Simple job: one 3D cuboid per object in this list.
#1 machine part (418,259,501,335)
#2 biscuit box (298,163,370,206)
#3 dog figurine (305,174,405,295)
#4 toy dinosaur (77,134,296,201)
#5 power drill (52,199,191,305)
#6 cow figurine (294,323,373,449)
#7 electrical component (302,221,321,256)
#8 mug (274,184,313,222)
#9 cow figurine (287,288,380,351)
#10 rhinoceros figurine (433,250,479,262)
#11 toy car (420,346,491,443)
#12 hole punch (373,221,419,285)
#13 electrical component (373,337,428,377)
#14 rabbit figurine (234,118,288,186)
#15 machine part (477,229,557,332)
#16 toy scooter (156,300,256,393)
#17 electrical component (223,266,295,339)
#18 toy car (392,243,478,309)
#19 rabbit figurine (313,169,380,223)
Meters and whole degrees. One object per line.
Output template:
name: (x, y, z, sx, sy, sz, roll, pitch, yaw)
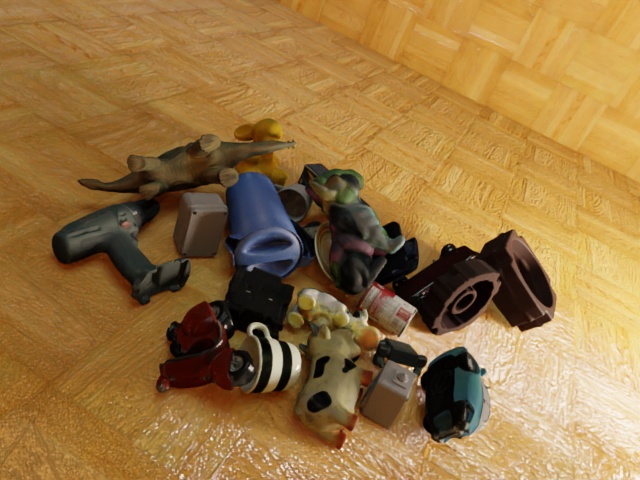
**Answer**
machine part: (0.280, 0.114, 1.084, 0.179, 0.179, 0.056, -5, 41, -37)
biscuit box: (0.033, -0.115, 1.354, 0.063, 0.059, 0.203, -11, 46, -44)
dog figurine: (0.042, -0.023, 1.059, 0.219, 0.191, 0.108, 41, -7, 0)
toy dinosaur: (-0.242, -0.157, 1.096, 0.471, 0.105, 0.199, -13, 12, -22)
power drill: (-0.320, 0.008, 0.938, 0.207, 0.086, 0.232, 41, 36, 18)
cow figurine: (0.014, 0.214, 0.851, 0.127, 0.085, 0.195, 28, 36, 1)
electrical component: (-0.002, -0.004, 1.182, 0.119, 0.047, 0.075, -11, 47, -43)
mug: (-0.066, -0.096, 1.256, 0.110, 0.080, 0.107, 25, 21, 8)
cow figurine: (0.030, 0.143, 0.977, 0.167, 0.068, 0.098, 26, 16, 0)
rhinoceros figurine: (0.319, 0.068, 1.258, 0.112, 0.073, 0.190, 35, 34, 16)
toy car: (0.237, 0.267, 0.898, 0.103, 0.109, 0.162, 33, 38, -18)
hole punch: (0.153, 0.040, 1.152, 0.092, 0.142, 0.116, 34, 39, -47)
electrical component: (0.140, 0.212, 0.969, 0.102, 0.045, 0.078, 16, 5, -16)
rabbit figurine: (-0.137, -0.220, 1.297, 0.122, 0.173, 0.162, -3, 45, -29)
machine part: (0.449, 0.091, 1.227, 0.201, 0.087, 0.201, 55, 32, -2)
toy scooter: (-0.184, 0.165, 0.800, 0.135, 0.075, 0.184, -19, 36, -16)
electrical component: (-0.110, 0.106, 0.949, 0.115, 0.058, 0.134, 21, 33, -7)
toy car: (0.249, 0.079, 1.148, 0.202, 0.053, 0.089, -32, 39, -16)
rabbit figurine: (0.069, -0.082, 1.197, 0.170, 0.121, 0.159, 47, 9, 22)
